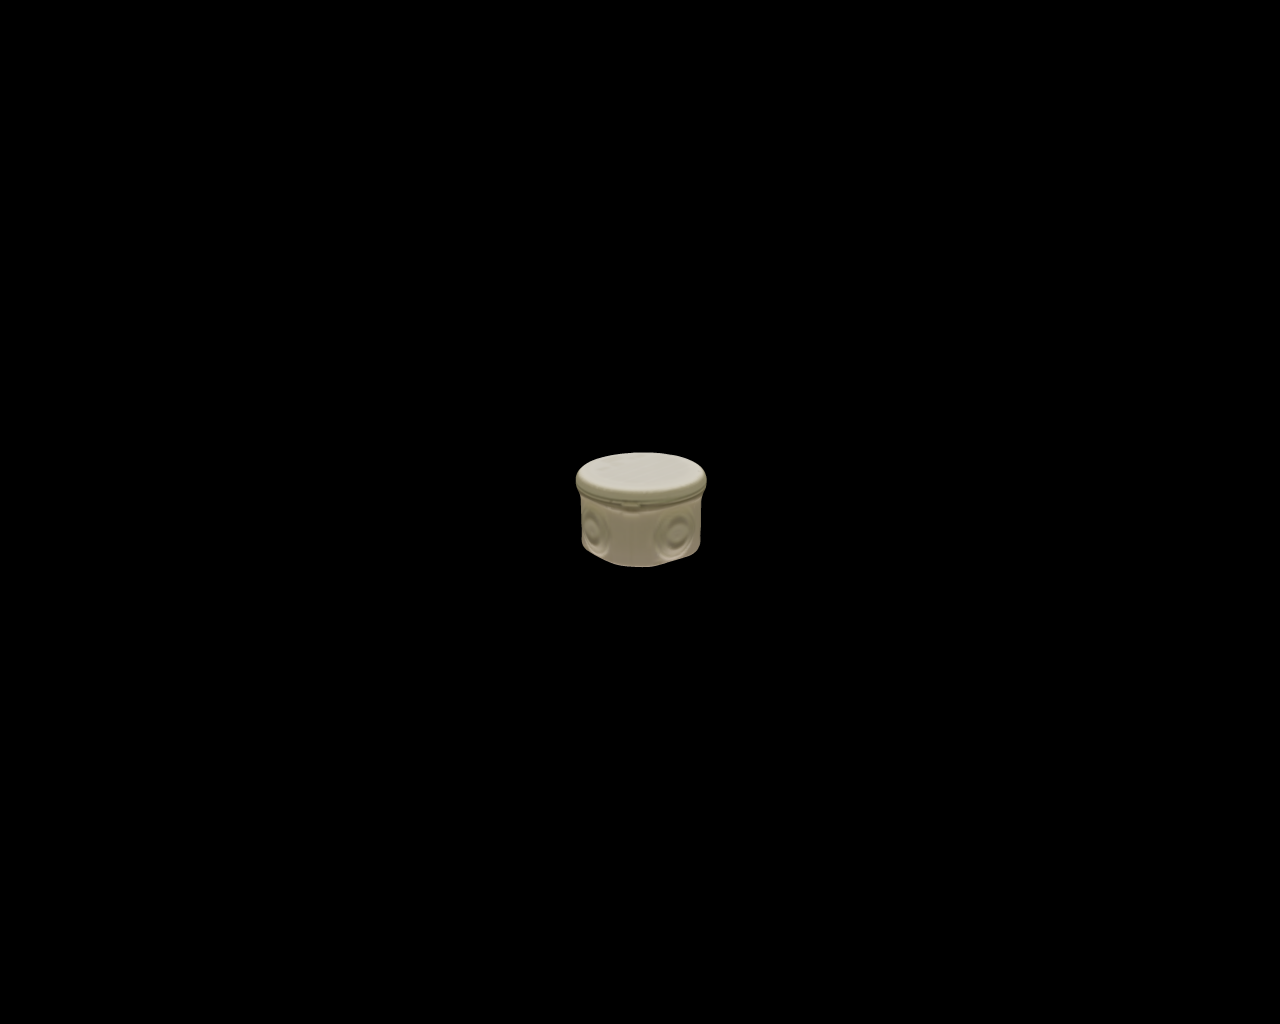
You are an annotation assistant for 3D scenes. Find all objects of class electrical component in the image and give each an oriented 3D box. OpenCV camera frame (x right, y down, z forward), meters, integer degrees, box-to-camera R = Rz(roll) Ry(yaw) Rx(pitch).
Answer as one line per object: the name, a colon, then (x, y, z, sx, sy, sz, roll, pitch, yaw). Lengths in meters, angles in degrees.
electrical component: (0.001, -0.003, 0.650, 0.080, 0.050, 0.080, 0, 20, 0)
